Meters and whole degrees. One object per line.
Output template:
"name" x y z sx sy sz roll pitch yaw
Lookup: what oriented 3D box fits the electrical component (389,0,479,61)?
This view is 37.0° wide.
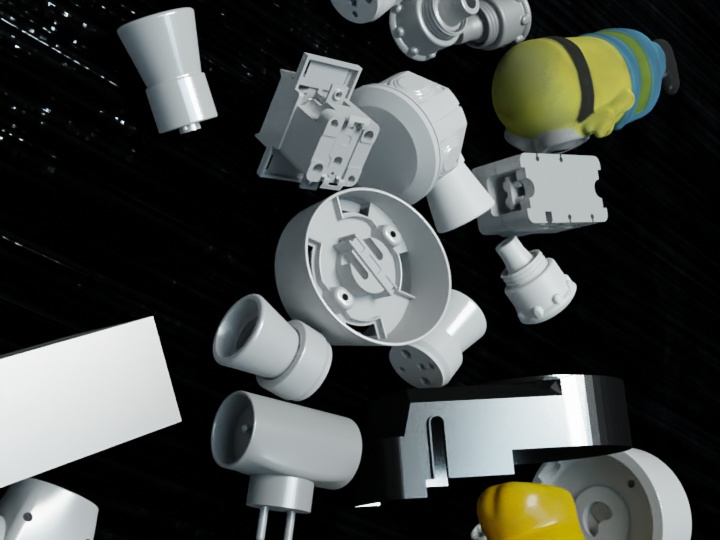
"electrical component" 0.054 -0.174 0.740 0.048 0.062 0.048 9 75 -39

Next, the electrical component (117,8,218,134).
"electrical component" -0.105 -0.110 0.605 0.044 0.044 0.065 -25 102 -41

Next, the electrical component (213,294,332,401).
"electrical component" -0.050 0.046 0.618 0.055 0.045 0.045 34 61 -32

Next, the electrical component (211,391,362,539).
"electrical component" -0.044 0.115 0.610 0.077 0.043 0.079 20 69 -36

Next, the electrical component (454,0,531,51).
"electrical component" 0.091 -0.181 0.786 0.062 0.048 0.048 -27 99 -34

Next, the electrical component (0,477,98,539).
"electrical component" -0.172 0.132 0.497 0.079 0.043 0.077 35 61 -30

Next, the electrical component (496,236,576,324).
"electrical component" 0.122 0.005 0.775 0.062 0.048 0.048 54 52 -10

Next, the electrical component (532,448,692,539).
"electrical component" 0.177 0.173 0.748 0.060 0.108 0.108 10 75 -45

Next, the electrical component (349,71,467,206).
"electrical component" 0.025 -0.084 0.686 0.051 0.080 0.080 -37 105 -45

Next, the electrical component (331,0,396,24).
"electrical component" 0.010 -0.195 0.718 0.055 0.045 0.045 -47 111 -36

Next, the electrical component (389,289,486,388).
"electrical component" 0.051 0.046 0.704 0.045 0.045 0.055 55 53 -18

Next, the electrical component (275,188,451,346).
"electrical component" 0.000 0.000 0.657 0.099 0.064 0.099 10 75 -39

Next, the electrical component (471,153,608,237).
"electrical component" 0.128 -0.054 0.782 0.089 0.056 0.050 -3 83 -41

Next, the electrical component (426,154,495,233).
"electrical component" 0.058 -0.064 0.736 0.044 0.044 0.065 -34 99 -39

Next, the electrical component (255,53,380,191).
"electrical component" -0.024 -0.084 0.645 0.042 0.064 0.081 3 120 -40
